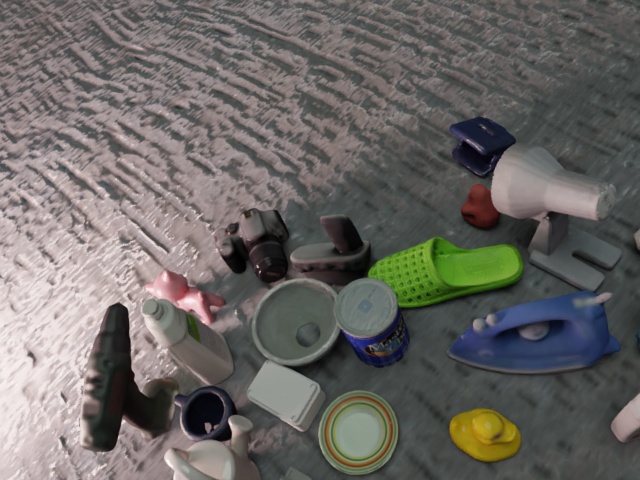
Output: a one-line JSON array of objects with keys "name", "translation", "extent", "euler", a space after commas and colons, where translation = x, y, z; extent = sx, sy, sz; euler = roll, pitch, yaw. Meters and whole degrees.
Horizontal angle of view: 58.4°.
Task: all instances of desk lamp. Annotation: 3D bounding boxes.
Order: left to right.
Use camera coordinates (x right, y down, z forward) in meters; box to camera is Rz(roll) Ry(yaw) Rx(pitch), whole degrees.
[{"name": "desk lamp", "translation": [0.388, -0.044, 0.932], "extent": [0.202, 0.214, 0.118], "euler": [32, 72, 32]}]

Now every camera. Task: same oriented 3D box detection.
[{"name": "camera", "translation": [-0.128, 0.017, 1.126], "extent": [0.143, 0.101, 0.136], "euler": [-25, 54, 1]}]

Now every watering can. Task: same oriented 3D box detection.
[{"name": "watering can", "translation": [-0.165, 0.349, 0.866], "extent": [0.100, 0.194, 0.173], "euler": [5, 60, 21]}]

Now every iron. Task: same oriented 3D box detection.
[{"name": "iron", "translation": [0.320, 0.134, 0.883], "extent": [0.258, 0.142, 0.118], "euler": [-12, 56, 10]}]

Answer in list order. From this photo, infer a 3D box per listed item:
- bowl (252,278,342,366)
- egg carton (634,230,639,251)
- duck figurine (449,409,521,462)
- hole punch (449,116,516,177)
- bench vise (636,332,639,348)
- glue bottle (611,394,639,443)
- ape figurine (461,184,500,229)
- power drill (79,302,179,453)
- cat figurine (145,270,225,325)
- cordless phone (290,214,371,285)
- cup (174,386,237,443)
[{"name": "bowl", "translation": [-0.032, 0.156, 1.022], "extent": [0.167, 0.075, 0.167], "euler": [-8, 56, 13]}, {"name": "egg carton", "translation": [0.595, 0.010, 0.920], "extent": [0.150, 0.069, 0.107], "euler": [-12, 55, 10]}, {"name": "duck figurine", "translation": [0.243, 0.281, 0.847], "extent": [0.104, 0.086, 0.077], "euler": [6, 60, 21]}, {"name": "hole punch", "translation": [0.319, -0.199, 1.129], "extent": [0.101, 0.091, 0.108], "euler": [-38, 55, -9]}, {"name": "bench vise", "translation": [0.551, 0.068, 0.804], "extent": [0.207, 0.220, 0.121], "euler": [-42, 56, -11]}, {"name": "glue bottle", "translation": [0.440, 0.225, 0.766], "extent": [0.078, 0.173, 0.037], "euler": [-28, 54, -1]}, {"name": "ape figurine", "translation": [0.296, -0.069, 1.052], "extent": [0.077, 0.092, 0.076], "euler": [-14, 55, 9]}, {"name": "power drill", "translation": [-0.324, 0.249, 0.972], "extent": [0.075, 0.209, 0.229], "euler": [-5, 57, 15]}, {"name": "cat figurine", "translation": [-0.265, 0.101, 1.105], "extent": [0.127, 0.118, 0.067], "euler": [13, 63, 25]}, {"name": "cordless phone", "translation": [0.010, 0.004, 1.039], "extent": [0.147, 0.185, 0.094], "euler": [-7, 56, 13]}, {"name": "cup", "translation": [-0.186, 0.299, 0.966], "extent": [0.117, 0.095, 0.092], "euler": [16, 65, 26]}]
